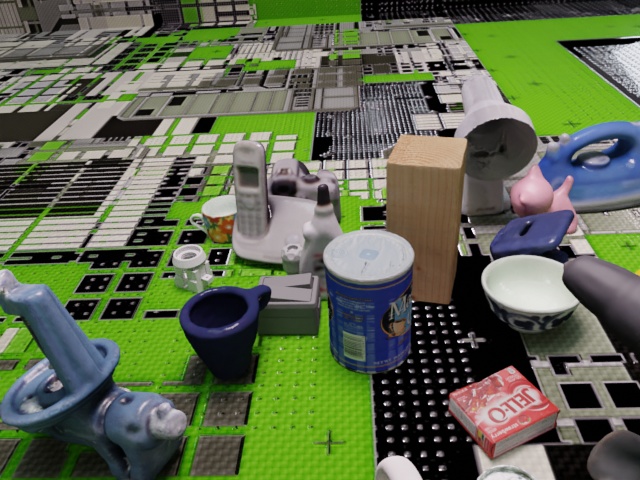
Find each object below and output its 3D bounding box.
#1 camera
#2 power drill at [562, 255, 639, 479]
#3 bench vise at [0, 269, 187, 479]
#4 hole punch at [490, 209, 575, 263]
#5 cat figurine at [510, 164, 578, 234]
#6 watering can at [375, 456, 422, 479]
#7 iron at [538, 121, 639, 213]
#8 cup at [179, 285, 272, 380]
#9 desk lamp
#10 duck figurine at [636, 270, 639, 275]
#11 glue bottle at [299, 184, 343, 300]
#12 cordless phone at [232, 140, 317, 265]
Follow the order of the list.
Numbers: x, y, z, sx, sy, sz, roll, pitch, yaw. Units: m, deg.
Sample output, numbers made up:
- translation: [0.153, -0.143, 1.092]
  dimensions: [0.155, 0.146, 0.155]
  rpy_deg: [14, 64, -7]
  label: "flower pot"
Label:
- translation: [-0.036, -0.096, 0.994]
  dimensions: [0.143, 0.101, 0.137]
  rpy_deg: [-2, 33, 3]
  label: "camera"
- translation: [0.300, 0.139, 0.488]
  dimensions: [0.076, 0.209, 0.228]
  rpy_deg: [-29, 40, -33]
  label: "power drill"
- translation: [-0.222, 0.125, 0.557]
  dimensions: [0.207, 0.220, 0.121]
  rpy_deg: [1, 33, 7]
  label: "bench vise"
- translation: [0.298, 0.003, 0.811]
  dimensions: [0.100, 0.091, 0.109]
  rpy_deg: [16, 38, 29]
  label: "hole punch"
- translation: [0.342, -0.062, 0.883]
  dimensions: [0.128, 0.118, 0.067]
  rpy_deg: [-17, 35, -20]
  label: "cat figurine"
- translation: [0.051, 0.231, 0.384]
  dimensions: [0.173, 0.194, 0.100]
  rpy_deg: [-21, 36, -25]
  label: "watering can"
- translation: [0.451, -0.133, 0.960]
  dimensions: [0.258, 0.142, 0.118]
  rpy_deg: [-10, 33, -9]
  label: "iron"
- translation: [-0.103, 0.110, 0.683]
  dimensions: [0.118, 0.095, 0.091]
  rpy_deg: [-29, 40, -34]
  label: "cup"
- translation: [0.264, -0.146, 0.935]
  dimensions: [0.118, 0.214, 0.203]
  rpy_deg: [-3, 33, 2]
  label: "desk lamp"
- translation: [0.440, 0.045, 0.735]
  dimensions: [0.077, 0.086, 0.105]
  rpy_deg: [10, 35, 21]
  label: "duck figurine"
- translation: [0.007, 0.003, 0.767]
  dimensions: [0.078, 0.173, 0.037]
  rpy_deg: [-6, 33, -3]
  label: "glue bottle"
- translation: [-0.064, -0.056, 0.855]
  dimensions: [0.147, 0.185, 0.094]
  rpy_deg: [5, 34, 14]
  label: "cordless phone"
